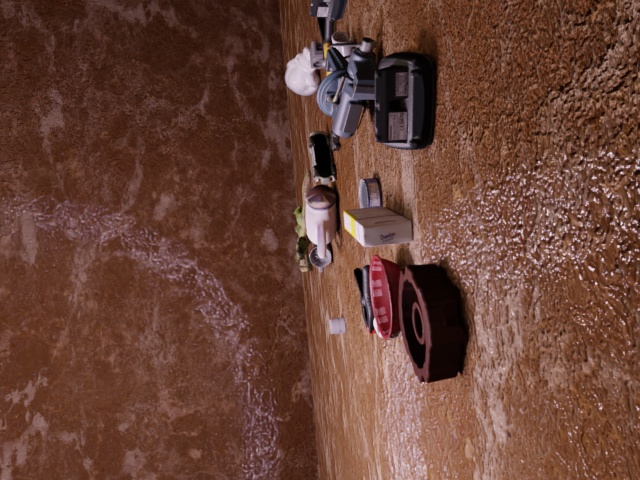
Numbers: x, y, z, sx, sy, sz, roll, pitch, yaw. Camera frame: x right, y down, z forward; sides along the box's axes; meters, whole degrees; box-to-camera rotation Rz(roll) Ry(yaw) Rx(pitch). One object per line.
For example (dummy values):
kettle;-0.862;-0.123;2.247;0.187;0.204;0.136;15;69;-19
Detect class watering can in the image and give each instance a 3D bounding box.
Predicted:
watering can;0.005;-0.088;1.753;0.355;0.104;0.220;-89;-2;-60

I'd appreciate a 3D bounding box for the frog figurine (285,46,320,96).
frog figurine;-0.054;-0.593;1.820;0.138;0.124;0.157;50;156;8

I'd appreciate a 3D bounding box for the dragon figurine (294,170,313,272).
dragon figurine;-0.053;-0.034;1.917;0.400;0.122;0.249;86;-172;-47
